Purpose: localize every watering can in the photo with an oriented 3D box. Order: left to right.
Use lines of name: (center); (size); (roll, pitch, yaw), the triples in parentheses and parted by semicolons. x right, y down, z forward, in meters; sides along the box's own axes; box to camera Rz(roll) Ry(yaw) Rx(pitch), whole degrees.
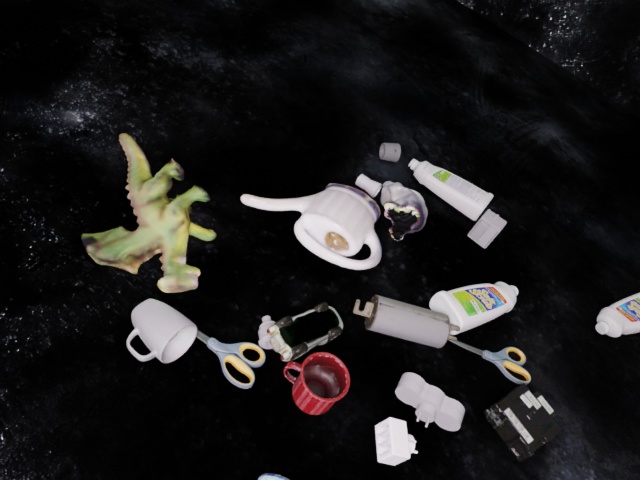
watering can: (0.004, -0.061, 1.222); (0.348, 0.101, 0.229); (32, 44, 6)

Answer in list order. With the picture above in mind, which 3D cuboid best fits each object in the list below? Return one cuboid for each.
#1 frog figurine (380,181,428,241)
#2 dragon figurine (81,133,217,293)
frog figurine: (0.219, -0.095, 1.344); (0.135, 0.121, 0.163); (49, 30, -23)
dragon figurine: (-0.369, -0.047, 1.057); (0.414, 0.119, 0.246); (40, 54, 16)
